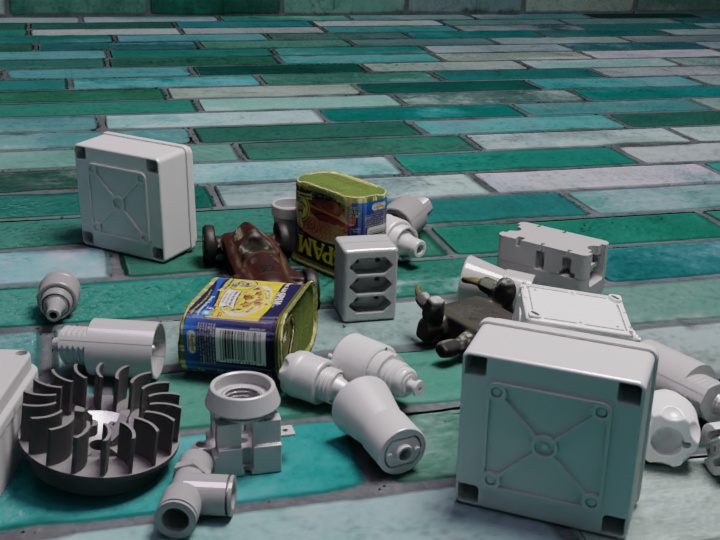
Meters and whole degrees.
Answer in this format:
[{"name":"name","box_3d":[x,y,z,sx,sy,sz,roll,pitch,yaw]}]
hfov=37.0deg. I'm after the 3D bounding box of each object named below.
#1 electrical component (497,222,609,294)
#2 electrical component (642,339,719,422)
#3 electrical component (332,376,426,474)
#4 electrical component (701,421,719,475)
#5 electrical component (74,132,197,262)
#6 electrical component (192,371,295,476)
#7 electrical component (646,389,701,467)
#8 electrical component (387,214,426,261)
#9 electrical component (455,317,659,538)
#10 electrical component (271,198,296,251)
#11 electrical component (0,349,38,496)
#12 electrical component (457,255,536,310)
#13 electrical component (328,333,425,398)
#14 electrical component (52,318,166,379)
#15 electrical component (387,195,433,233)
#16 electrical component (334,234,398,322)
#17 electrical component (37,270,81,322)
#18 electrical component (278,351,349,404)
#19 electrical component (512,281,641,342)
[{"name":"electrical component","box_3d":[0.175,-0.003,0.983,0.089,0.055,0.050,16,25,33]},{"name":"electrical component","box_3d":[0.234,0.084,0.773,0.043,0.043,0.081,-12,25,-33]},{"name":"electrical component","box_3d":[0.015,0.104,0.709,0.044,0.044,0.065,-9,28,-25]},{"name":"electrical component","box_3d":[0.252,0.114,0.703,0.046,0.040,0.040,-6,21,-6]},{"name":"electrical component","box_3d":[-0.221,-0.073,1.064,0.109,0.108,0.056,12,25,26]},{"name":"electrical component","box_3d":[-0.075,0.099,0.694,0.066,0.055,0.048,-4,21,-15]},{"name":"electrical component","box_3d":[0.206,0.102,0.726,0.043,0.043,0.062,6,20,11]},{"name":"electrical component","box_3d":[0.037,-0.029,1.059,0.043,0.043,0.062,-17,29,-41]},{"name":"electrical component","box_3d":[0.117,0.093,0.650,0.109,0.108,0.056,9,25,19]},{"name":"electrical component","box_3d":[-0.070,-0.046,1.092,0.040,0.046,0.040,2,21,-1]},{"name":"electrical component","box_3d":[-0.255,0.097,0.681,0.078,0.057,0.113,2,21,0]},{"name":"electrical component","box_3d":[0.124,0.015,0.955,0.065,0.044,0.044,13,23,15]},{"name":"electrical component","box_3d":[0.014,0.074,0.788,0.078,0.040,0.040,19,27,39]},{"name":"electrical component","box_3d":[-0.191,0.058,0.810,0.081,0.043,0.043,3,21,4]},{"name":"electrical component","box_3d":[0.047,-0.055,1.128,0.043,0.043,0.081,9,22,19]},{"name":"electrical component","box_3d":[0.000,0.000,0.947,0.047,0.065,0.076,-4,21,-14]},{"name":"electrical component","box_3d":[-0.255,0.025,0.905,0.035,0.035,0.061,-1,23,-8]},{"name":"electrical component","box_3d":[-0.027,0.081,0.775,0.061,0.035,0.035,16,25,28]},{"name":"electrical component","box_3d":[0.166,0.055,0.828,0.096,0.061,0.061,9,26,-1]}]
